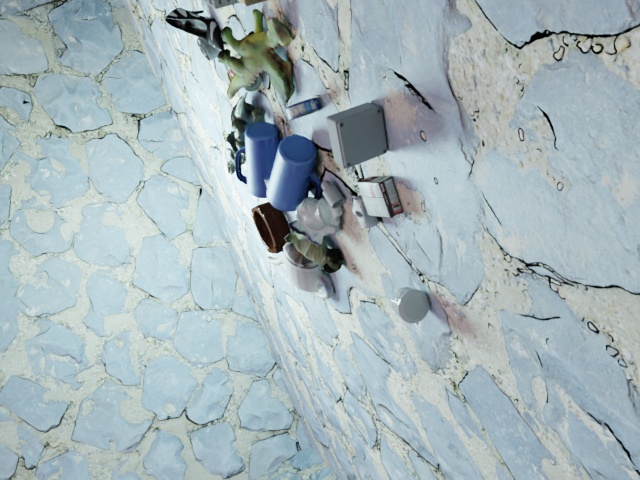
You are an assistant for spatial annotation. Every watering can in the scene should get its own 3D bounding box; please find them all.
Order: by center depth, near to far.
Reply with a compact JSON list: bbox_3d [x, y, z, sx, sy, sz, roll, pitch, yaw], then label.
[{"bbox_3d":[-0.089,0.090,1.864,0.351,0.219,0.105,30,54,31],"label":"watering can"}]

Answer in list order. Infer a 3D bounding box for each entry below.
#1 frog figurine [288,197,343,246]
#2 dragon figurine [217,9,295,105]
[{"bbox_3d":[0.005,-0.076,1.505,0.157,0.138,0.124,-49,-10,31],"label":"frog figurine"},{"bbox_3d":[-0.166,-0.473,1.442,0.123,0.245,0.402,-32,-17,-27],"label":"dragon figurine"}]
